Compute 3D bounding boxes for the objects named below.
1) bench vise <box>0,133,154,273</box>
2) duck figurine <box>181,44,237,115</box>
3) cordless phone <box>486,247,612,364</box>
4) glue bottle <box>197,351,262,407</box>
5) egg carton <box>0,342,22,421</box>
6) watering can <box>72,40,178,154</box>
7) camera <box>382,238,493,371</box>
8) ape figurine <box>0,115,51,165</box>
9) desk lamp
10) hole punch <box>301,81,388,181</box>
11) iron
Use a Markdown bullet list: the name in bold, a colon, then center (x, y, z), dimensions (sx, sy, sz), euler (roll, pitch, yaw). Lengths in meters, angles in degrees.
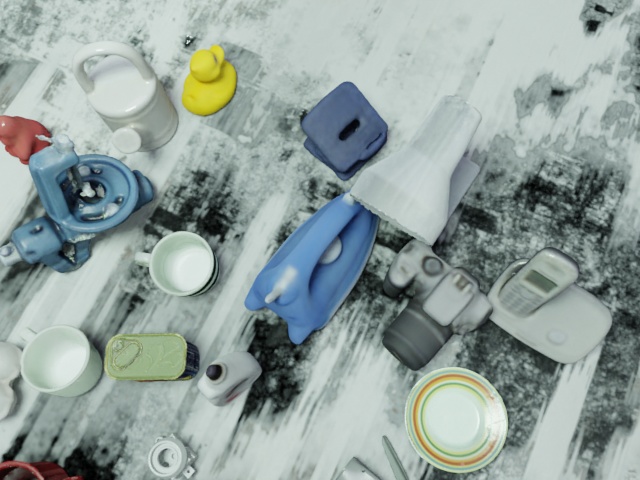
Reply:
- **bench vise**: center (-0.325, -0.039, 0.738), dimensions (0.121, 0.220, 0.207), euler (31, 77, 11)
- **duck figurine**: center (-0.174, -0.247, 0.866), dimensions (0.077, 0.086, 0.105), euler (30, 76, 10)
- **cordless phone**: center (0.293, 0.076, 0.703), dimensions (0.147, 0.185, 0.094), euler (31, 77, 11)
- **glue bottle**: center (-0.116, 0.166, 0.694), dimensions (0.037, 0.173, 0.078), euler (43, 79, 13)
- **egg carton**: center (-0.469, 0.182, 0.754), dimensions (0.150, 0.069, 0.107), euler (3, 73, 3)
- **watering can**: center (-0.270, -0.203, 0.799), dimensions (0.101, 0.194, 0.172), euler (-32, 75, -8)
- **camera**: center (0.134, 0.090, 0.748), dimensions (0.143, 0.101, 0.137), euler (40, 78, 13)
- **ape figurine**: center (-0.448, -0.155, 0.844), dimensions (0.076, 0.092, 0.078), euler (-21, 74, -4)
- **desk lamp**: center (0.133, -0.080, 0.740), dimensions (0.117, 0.213, 0.203), euler (32, 77, 11)
- **hole punch**: center (0.039, -0.158, 0.830), dimensions (0.101, 0.091, 0.109), euler (42, 79, 13)
- **iron**: center (0.007, 0.003, 0.756), dimensions (0.118, 0.141, 0.258), euler (33, 77, 11)
